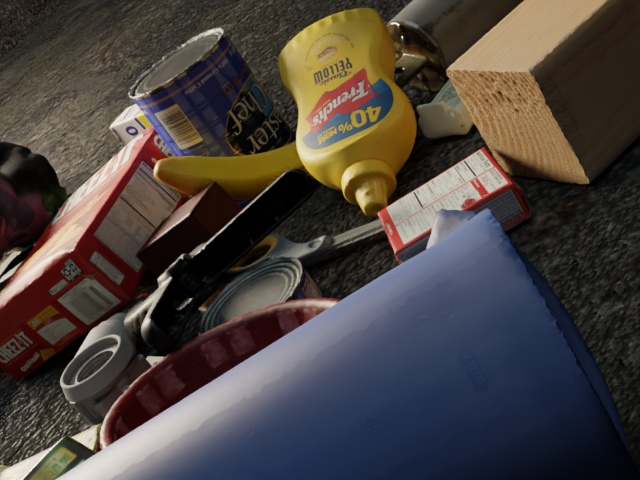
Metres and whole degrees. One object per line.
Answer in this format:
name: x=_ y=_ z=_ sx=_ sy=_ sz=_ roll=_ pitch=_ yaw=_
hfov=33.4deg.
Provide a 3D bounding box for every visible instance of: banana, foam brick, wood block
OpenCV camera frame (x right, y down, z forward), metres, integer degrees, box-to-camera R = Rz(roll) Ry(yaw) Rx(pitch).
banana: x=-0.041 y=-0.072 z=0.910 sx=0.197 sy=0.069 sz=0.037 roll=-27 pitch=-9 yaw=-19
foam brick: x=-0.101 y=0.000 z=0.872 sx=0.078 sy=0.051 sz=0.053 roll=-33 pitch=17 yaw=38
wood block: x=0.197 y=-0.138 z=0.707 sx=0.206 sy=0.090 sz=0.091 roll=-42 pitch=24 yaw=-16

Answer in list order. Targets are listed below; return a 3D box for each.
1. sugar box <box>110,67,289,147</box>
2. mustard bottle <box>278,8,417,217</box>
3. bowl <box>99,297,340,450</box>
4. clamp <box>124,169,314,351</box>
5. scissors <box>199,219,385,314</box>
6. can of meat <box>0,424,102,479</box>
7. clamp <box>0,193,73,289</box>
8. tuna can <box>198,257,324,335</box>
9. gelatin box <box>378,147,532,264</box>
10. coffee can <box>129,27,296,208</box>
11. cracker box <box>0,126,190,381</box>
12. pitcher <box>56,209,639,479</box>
sugar box: x=-0.123 y=-0.111 z=1.078 sx=0.177 sy=0.093 sz=0.048 roll=-17 pitch=29 yaw=38
mustard bottle: x=0.025 y=-0.096 z=0.844 sx=0.096 sy=0.058 sz=0.191 roll=-23 pitch=51 yaw=14
bowl: x=-0.041 y=0.097 z=0.605 sx=0.162 sy=0.055 sz=0.162 roll=-23 pitch=17 yaw=7
clamp: x=-0.100 y=0.037 z=0.771 sx=0.164 sy=0.036 sz=0.210 roll=-49 pitch=9 yaw=-35
scissors: x=-0.005 y=0.001 z=0.807 sx=0.202 sy=0.016 sz=0.096 roll=-29 pitch=25 yaw=15
can of meat: x=-0.158 y=0.168 z=0.649 sx=0.084 sy=0.057 sz=0.102 roll=-27 pitch=26 yaw=13
clamp: x=-0.285 y=0.003 z=1.149 sx=0.120 sy=0.039 sz=0.171 roll=-15 pitch=34 yaw=48
tuna can: x=-0.040 y=0.052 z=0.735 sx=0.086 sy=0.033 sz=0.086 roll=-29 pitch=24 yaw=14
gelatin box: x=0.087 y=-0.017 z=0.702 sx=0.089 sy=0.030 sz=0.073 roll=-31 pitch=23 yaw=6
coffee can: x=-0.089 y=-0.103 z=0.958 sx=0.103 sy=0.140 sz=0.103 roll=-29 pitch=24 yaw=14
cracker box: x=-0.208 y=0.006 z=0.966 sx=0.164 sy=0.072 sz=0.213 roll=-34 pitch=21 yaw=32
pitcher: x=0.007 y=0.108 z=0.448 sx=0.243 sy=0.145 sz=0.149 roll=-30 pitch=15 yaw=8
